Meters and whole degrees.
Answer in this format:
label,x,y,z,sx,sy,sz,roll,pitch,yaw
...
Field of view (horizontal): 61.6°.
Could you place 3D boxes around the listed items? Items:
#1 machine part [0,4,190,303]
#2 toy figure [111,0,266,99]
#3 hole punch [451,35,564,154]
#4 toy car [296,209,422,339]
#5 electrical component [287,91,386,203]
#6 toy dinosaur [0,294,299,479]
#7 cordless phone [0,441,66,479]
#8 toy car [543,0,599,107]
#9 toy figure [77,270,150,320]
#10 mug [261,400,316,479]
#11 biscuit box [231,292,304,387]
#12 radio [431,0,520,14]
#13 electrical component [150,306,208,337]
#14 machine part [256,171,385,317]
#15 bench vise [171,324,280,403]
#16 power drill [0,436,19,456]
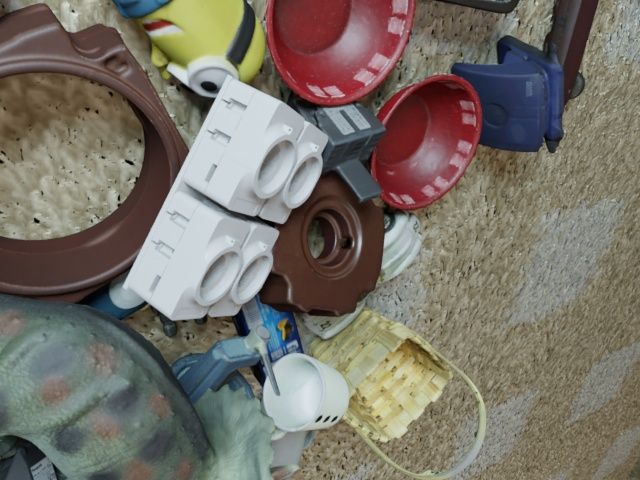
label,x,y,z,sx,sy,sz,roll,pitch,yaw
machine part,-0.210,-0.055,0.415,0.201,0.087,0.201,-34,132,-13
toy figure,-0.107,-0.187,0.405,0.089,0.082,0.180,-44,132,-9
hole punch,0.223,-0.166,0.641,0.092,0.116,0.142,-26,131,-9
toy car,0.054,0.041,0.692,0.202,0.056,0.073,-43,134,-4
electrical component,0.022,-0.096,0.527,0.075,0.119,0.047,-19,156,-32
toy dinosaur,-0.170,0.126,0.406,0.192,0.131,0.404,-39,114,-7
cordless phone,-0.330,0.269,0.518,0.184,0.146,0.088,-27,87,-7
toy car,0.313,-0.263,0.680,0.089,0.053,0.201,-18,125,-39
toy figure,-0.161,0.022,0.522,0.154,0.058,0.064,-39,146,-10
mug,-0.048,0.265,0.753,0.109,0.081,0.107,5,107,-32
biscuit box,-0.065,0.107,0.645,0.059,0.063,0.202,-27,131,-19
radio,0.160,-0.338,0.502,0.131,0.073,0.229,-2,120,-35
electrical component,-0.151,0.060,0.579,0.063,0.021,0.093,-20,129,-24
machine part,-0.001,-0.002,0.573,0.179,0.056,0.179,1,88,-42
bench vise,-0.142,0.175,0.580,0.223,0.129,0.240,8,131,-48
power drill,-0.369,0.132,0.437,0.232,0.086,0.207,-36,126,-15
